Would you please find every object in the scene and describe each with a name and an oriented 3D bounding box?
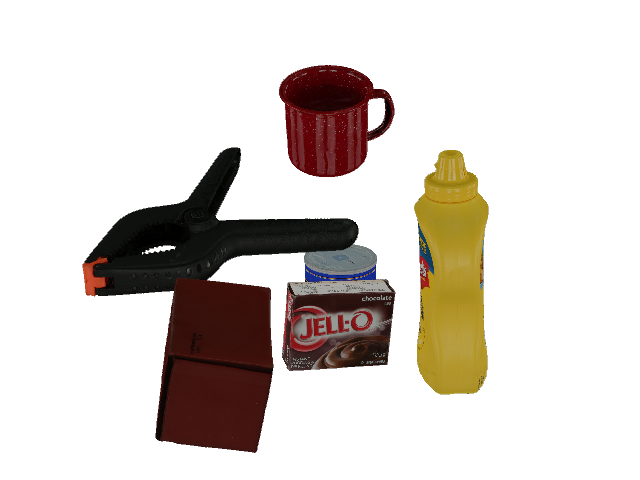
[{"bbox_3d":[-0.054,0.061,0.546,0.053,0.051,0.078,8,27,-7],"label":"foam brick"},{"bbox_3d":[0.018,-0.120,1.071,0.117,0.081,0.093,-13,40,-14],"label":"mug"},{"bbox_3d":[0.105,0.020,0.852,0.058,0.192,0.096,-2,25,3],"label":"mustard bottle"},{"bbox_3d":[-0.098,-0.012,0.847,0.209,0.036,0.165,-20,39,-28],"label":"clamp"},{"bbox_3d":[0.018,0.088,1.131,0.113,0.090,0.039,-3,26,-15],"label":"pudding box"},{"bbox_3d":[0.028,0.087,1.514,0.103,0.140,0.103,0,21,0],"label":"coffee can"}]
